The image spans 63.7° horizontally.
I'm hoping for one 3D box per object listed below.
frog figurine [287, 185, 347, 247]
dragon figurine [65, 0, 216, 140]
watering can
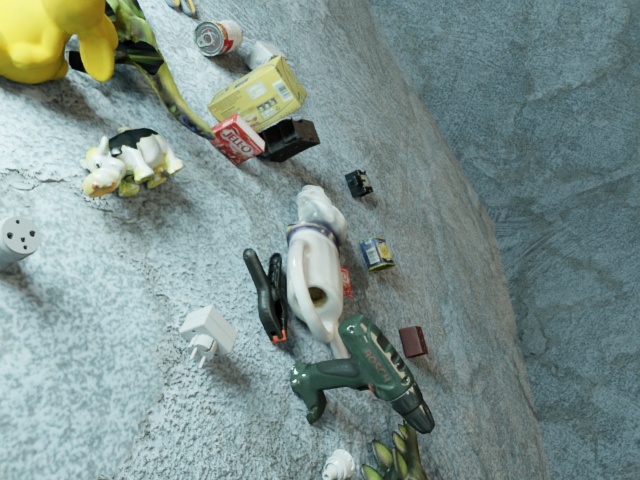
[{"bbox_3d":[0.003,-0.057,1.137,0.136,0.121,0.163,33,-130,-21],"label":"frog figurine"},{"bbox_3d":[-0.309,-0.343,0.804,0.403,0.121,0.249,44,-154,-41],"label":"dragon figurine"},{"bbox_3d":[0.003,0.112,1.023,0.230,0.104,0.340,-92,-16,-45],"label":"watering can"}]
